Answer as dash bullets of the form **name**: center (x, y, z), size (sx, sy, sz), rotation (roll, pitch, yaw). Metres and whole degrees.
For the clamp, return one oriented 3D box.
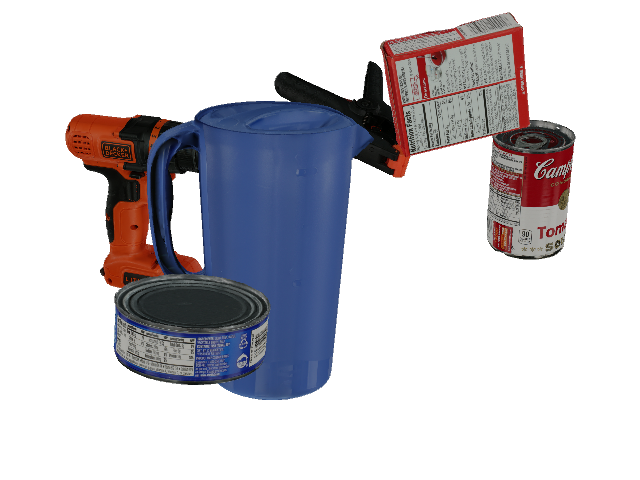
- **clamp**: center (0.029, -0.122, 1.045), size (0.120, 0.039, 0.171), rotation (-10, 42, -16)

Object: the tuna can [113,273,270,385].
- **tuna can**: center (-0.071, 0.048, 0.592), size (0.086, 0.034, 0.086), rotation (5, 17, -2)

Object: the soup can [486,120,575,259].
- **soup can**: center (0.177, -0.043, 0.908), size (0.068, 0.102, 0.068), rotation (-1, 27, 0)

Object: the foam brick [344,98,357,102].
- **foam brick**: center (0.023, -0.139, 1.291), size (0.078, 0.053, 0.051), rotation (16, 32, 21)

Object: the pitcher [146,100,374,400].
- **pitcher**: center (-0.051, 0.007, 0.904), size (0.149, 0.243, 0.144), rotation (12, 20, 27)

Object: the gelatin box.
- **gelatin box**: center (0.089, -0.101, 0.696), size (0.089, 0.073, 0.030), rotation (-14, 34, -1)

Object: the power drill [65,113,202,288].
- **power drill**: center (-0.163, -0.036, 1.082), size (0.185, 0.188, 0.057), rotation (10, 29, 20)
